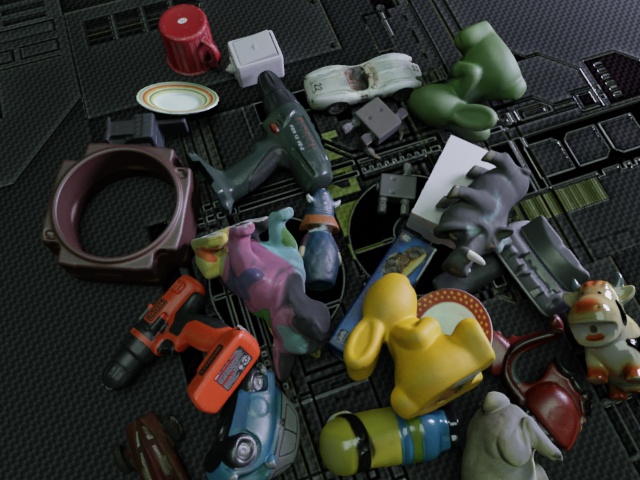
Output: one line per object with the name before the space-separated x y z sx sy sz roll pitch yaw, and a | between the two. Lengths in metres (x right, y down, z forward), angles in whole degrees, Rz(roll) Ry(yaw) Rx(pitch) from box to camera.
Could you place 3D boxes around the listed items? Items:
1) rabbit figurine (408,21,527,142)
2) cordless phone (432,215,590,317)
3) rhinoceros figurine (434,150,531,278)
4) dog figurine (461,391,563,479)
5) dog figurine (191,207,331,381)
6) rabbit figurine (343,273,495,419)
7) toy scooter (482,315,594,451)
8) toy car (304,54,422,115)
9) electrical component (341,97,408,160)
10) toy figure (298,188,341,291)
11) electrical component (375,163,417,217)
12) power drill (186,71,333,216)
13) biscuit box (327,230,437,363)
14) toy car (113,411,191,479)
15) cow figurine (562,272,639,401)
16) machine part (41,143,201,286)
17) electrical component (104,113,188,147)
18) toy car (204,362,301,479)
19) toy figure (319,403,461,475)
rabbit figurine | 0.235 -0.236 0.883 0.170 0.121 0.159 -31 78 7
cordless phone | 0.270 0.063 0.775 0.184 0.088 0.147 -31 71 -1
rhinoceros figurine | 0.220 -0.034 0.743 0.112 0.073 0.190 38 71 2
dog figurine | 0.186 0.297 0.640 0.190 0.121 0.172 -31 81 -11
dog figurine | -0.074 0.077 0.743 0.108 0.192 0.219 -21 94 -47
rabbit figurine | 0.106 0.126 0.672 0.162 0.121 0.173 -26 64 -4
toy scooter | 0.293 0.177 0.713 0.135 0.075 0.184 -37 66 3
toy car | 0.073 -0.264 0.904 0.202 0.056 0.073 -14 69 -5
electrical component | 0.094 -0.183 0.877 0.078 0.045 0.102 43 74 12
toy figure | -0.002 -0.003 0.799 0.058 0.064 0.154 -19 58 33
electrical component | 0.120 -0.081 0.850 0.063 0.021 0.094 7 69 3
power drill | -0.103 -0.145 0.850 0.207 0.086 0.232 -30 74 -20
biscuit box | 0.088 0.085 0.762 0.059 0.062 0.202 31 71 12
toy car | -0.189 0.314 0.675 0.089 0.053 0.202 -30 73 -8
cow figurine | 0.381 0.125 0.694 0.085 0.194 0.127 -18 50 40
machine part | -0.289 -0.039 0.796 0.201 0.087 0.201 4 67 1
electrical component | -0.271 -0.161 0.852 0.119 0.074 0.048 -3 67 -5
toy car | -0.078 0.247 0.684 0.103 0.109 0.162 25 51 -17
toy figure | 0.088 0.247 0.682 0.180 0.089 0.082 -6 66 -2
